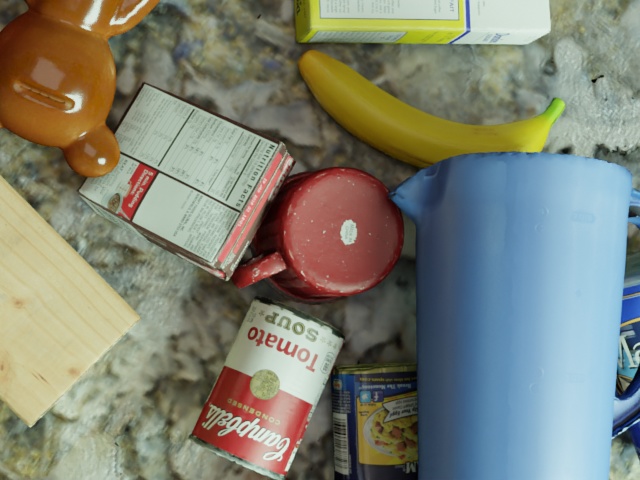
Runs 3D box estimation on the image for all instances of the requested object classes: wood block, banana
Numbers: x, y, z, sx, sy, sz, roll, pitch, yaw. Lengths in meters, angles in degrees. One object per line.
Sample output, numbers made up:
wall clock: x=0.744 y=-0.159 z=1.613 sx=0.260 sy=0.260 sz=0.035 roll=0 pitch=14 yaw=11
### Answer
wood block: x=-0.214 y=0.005 z=0.642 sx=0.206 sy=0.091 sz=0.090 roll=46 pitch=78 yaw=-7
banana: x=0.077 y=-0.081 z=0.745 sx=0.197 sy=0.037 sz=0.069 roll=10 pitch=66 yaw=-14

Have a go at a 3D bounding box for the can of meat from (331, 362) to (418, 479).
can of meat: x=0.057 y=0.125 z=0.716 sx=0.102 sy=0.057 sz=0.084 roll=-1 pitch=85 yaw=-14

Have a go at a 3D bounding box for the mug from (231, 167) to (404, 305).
mug: x=-0.005 y=0.001 z=0.695 sx=0.117 sy=0.082 sz=0.093 roll=-23 pitch=92 yaw=-13

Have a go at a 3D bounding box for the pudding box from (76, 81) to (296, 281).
pudding box: x=-0.085 y=-0.039 z=0.678 sx=0.114 sy=0.039 sz=0.090 roll=26 pitch=80 yaw=19

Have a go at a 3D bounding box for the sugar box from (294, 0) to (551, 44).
sugar box: x=0.070 y=-0.185 z=0.744 sx=0.176 sy=0.048 sz=0.093 roll=-1 pitch=87 yaw=-17

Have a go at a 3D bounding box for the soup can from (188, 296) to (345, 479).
soup can: x=-0.033 y=0.095 z=0.690 sx=0.068 sy=0.069 sz=0.102 roll=26 pitch=80 yaw=-11

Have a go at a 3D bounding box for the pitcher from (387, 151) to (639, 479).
pitcher: x=0.129 y=0.073 z=0.648 sx=0.144 sy=0.149 sz=0.243 roll=13 pitch=78 yaw=-57

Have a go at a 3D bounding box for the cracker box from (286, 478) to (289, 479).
cracker box: x=0.005 y=0.285 z=0.687 sx=0.164 sy=0.072 sz=0.213 roll=26 pitch=82 yaw=-9

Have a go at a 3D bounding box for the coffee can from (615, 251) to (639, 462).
coffee can: x=0.249 y=0.079 z=0.739 sx=0.102 sy=0.103 sz=0.140 roll=-20 pitch=92 yaw=-14
